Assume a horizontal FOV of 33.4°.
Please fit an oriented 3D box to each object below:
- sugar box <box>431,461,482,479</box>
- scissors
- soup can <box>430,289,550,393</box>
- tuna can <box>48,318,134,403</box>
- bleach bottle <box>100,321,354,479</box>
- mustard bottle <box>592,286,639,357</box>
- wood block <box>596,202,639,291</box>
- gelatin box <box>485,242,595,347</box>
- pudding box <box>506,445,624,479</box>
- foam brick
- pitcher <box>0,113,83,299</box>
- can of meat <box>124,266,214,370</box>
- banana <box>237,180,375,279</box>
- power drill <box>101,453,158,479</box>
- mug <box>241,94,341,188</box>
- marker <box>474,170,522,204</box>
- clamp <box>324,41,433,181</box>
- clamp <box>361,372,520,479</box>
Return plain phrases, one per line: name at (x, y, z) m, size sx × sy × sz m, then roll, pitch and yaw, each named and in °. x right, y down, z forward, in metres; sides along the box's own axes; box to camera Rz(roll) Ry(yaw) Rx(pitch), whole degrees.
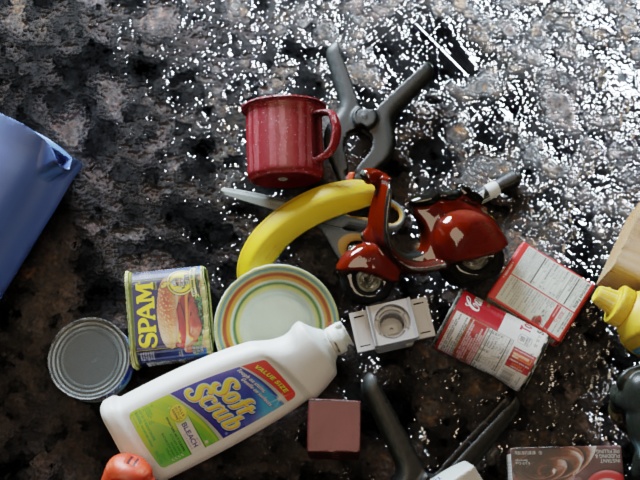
sugar box at (0.147, 0.309, 1.015) m, size 0.093 × 0.048 × 0.176 m, roll -30°, pitch 91°, yaw -8°
scissors at (-0.009, -0.011, 1.150) m, size 0.202 × 0.016 × 0.096 m, roll 0°, pitch 75°, yaw 4°
soup can at (0.173, 0.102, 1.083) m, size 0.102 × 0.068 × 0.068 m, roll 28°, pitch 77°, yaw 9°
tuna can at (-0.237, 0.126, 1.113) m, size 0.086 × 0.034 × 0.086 m, roll -1°, pitch 74°, yaw 2°
bleach bottle at (-0.086, 0.147, 1.071) m, size 0.251 × 0.068 × 0.102 m, roll -29°, pitch 94°, yaw -2°
mustard bottle at (0.353, 0.098, 1.037) m, size 0.191 × 0.096 × 0.058 m, roll 28°, pitch 66°, yaw 2°
wood block at (0.399, 0.044, 1.077) m, size 0.206 × 0.091 × 0.090 m, roll 27°, pitch 77°, yaw 9°
gelatin box at (0.229, 0.057, 1.113) m, size 0.089 × 0.030 × 0.073 m, roll 33°, pitch 77°, yaw 10°
pudding box at (0.243, 0.250, 1.054) m, size 0.113 × 0.039 × 0.090 m, roll -2°, pitch 75°, yaw 2°
foam brick at (0.015, 0.190, 1.061) m, size 0.053 × 0.078 × 0.051 m, roll 1°, pitch 73°, yaw 3°
pitcher at (-0.368, -0.012, 1.119) m, size 0.145 × 0.149 × 0.243 m, roll 28°, pitch 80°, yaw -6°
can of meat at (-0.155, 0.080, 1.111) m, size 0.084 × 0.057 × 0.102 m, roll -6°, pitch 75°, yaw -2°
banana at (-0.023, -0.009, 1.127) m, size 0.198 × 0.037 × 0.069 m, roll -43°, pitch 106°, yaw 3°
power drill at (-0.144, 0.314, 1.026) m, size 0.187 × 0.057 × 0.184 m, roll 20°, pitch 106°, yaw 0°
mug at (-0.028, -0.104, 1.133) m, size 0.117 × 0.093 × 0.081 m, roll -9°, pitch 78°, yaw 31°
marker at (0.163, -0.043, 1.149) m, size 0.121 × 0.020 × 0.020 m, roll -27°, pitch 75°, yaw -4°
clamp at (0.060, -0.134, 1.169) m, size 0.120 × 0.039 × 0.171 m, roll 4°, pitch 79°, yaw 10°
clamp at (0.119, 0.238, 1.056) m, size 0.164 × 0.036 × 0.210 m, roll 2°, pitch 85°, yaw -10°
